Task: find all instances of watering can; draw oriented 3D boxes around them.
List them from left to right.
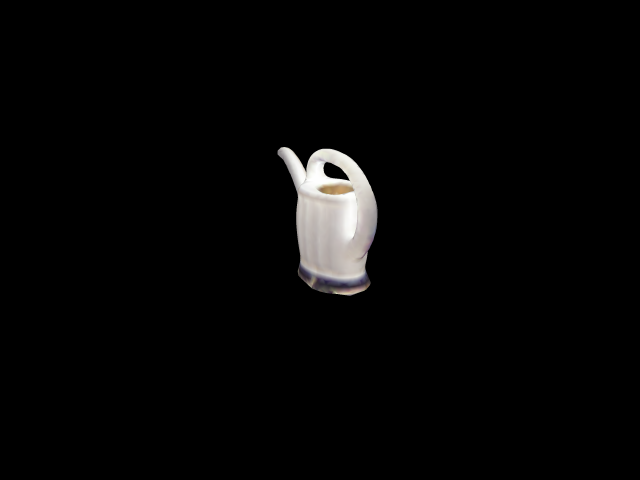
[{"bbox_3d":[0.003,-0.043,0.850,0.104,0.221,0.351,-6,17,-22],"label":"watering can"}]
